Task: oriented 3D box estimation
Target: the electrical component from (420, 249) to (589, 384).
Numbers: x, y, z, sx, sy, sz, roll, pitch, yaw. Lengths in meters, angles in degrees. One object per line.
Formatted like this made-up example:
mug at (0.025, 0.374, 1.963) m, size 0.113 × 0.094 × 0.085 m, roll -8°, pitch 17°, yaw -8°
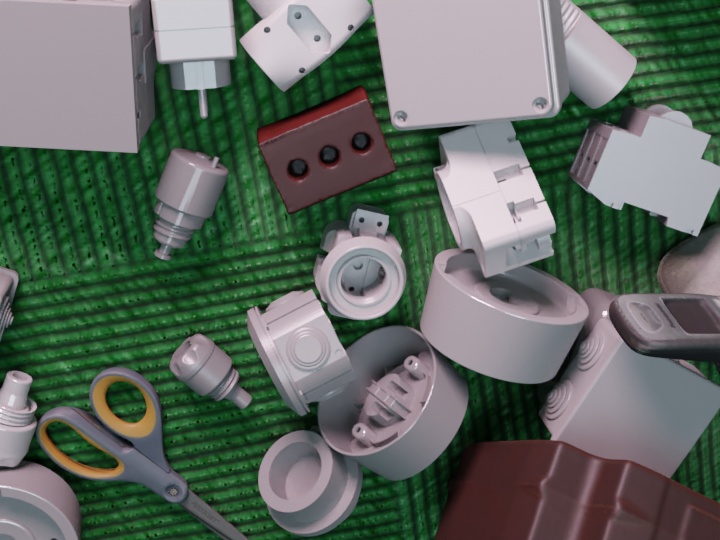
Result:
electrical component at (0.093, 0.036, 0.727) m, size 0.108 × 0.108 × 0.060 m, roll 14°, pitch 111°, yaw -11°

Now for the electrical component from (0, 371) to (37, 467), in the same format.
electrical component at (-0.242, 0.100, 0.736) m, size 0.043 × 0.043 × 0.062 m, roll 20°, pitch 103°, yaw -13°

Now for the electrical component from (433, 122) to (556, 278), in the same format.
electrical component at (0.085, -0.047, 0.704) m, size 0.056 × 0.050 × 0.089 m, roll -19°, pitch 65°, yaw -1°

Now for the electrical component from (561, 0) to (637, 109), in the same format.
electrical component at (0.136, -0.147, 0.704) m, size 0.081 × 0.043 × 0.043 m, roll 36°, pitch 100°, yaw -16°

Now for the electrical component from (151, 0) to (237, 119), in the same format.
electrical component at (-0.100, -0.133, 0.667) m, size 0.047 × 0.065 × 0.076 m, roll -5°, pitch 108°, yaw -6°

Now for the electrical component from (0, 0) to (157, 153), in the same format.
electrical component at (-0.204, -0.126, 0.645) m, size 0.150 × 0.061 × 0.089 m, roll 3°, pitch 118°, yaw 0°

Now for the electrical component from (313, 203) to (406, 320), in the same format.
electrical component at (0.000, 0.000, 0.727) m, size 0.058 × 0.057 × 0.078 m, roll 12°, pitch 106°, yaw -11°

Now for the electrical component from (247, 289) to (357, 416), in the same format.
electrical component at (-0.040, 0.054, 0.728) m, size 0.051 × 0.080 × 0.080 m, roll -27°, pitch 109°, yaw -4°

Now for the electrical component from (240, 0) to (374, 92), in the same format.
electrical component at (-0.045, -0.167, 0.675) m, size 0.077 × 0.043 × 0.079 m, roll -40°, pitch 107°, yaw 6°

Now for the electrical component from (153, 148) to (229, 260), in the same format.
electrical component at (-0.116, -0.044, 0.707) m, size 0.040 × 0.040 × 0.078 m, roll 21°, pitch 104°, yaw -13°

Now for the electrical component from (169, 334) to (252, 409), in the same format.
electrical component at (-0.101, 0.074, 0.750) m, size 0.035 × 0.035 × 0.061 m, roll -44°, pitch 109°, yaw 8°

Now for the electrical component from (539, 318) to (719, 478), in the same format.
electrical component at (0.181, 0.090, 0.724) m, size 0.100 × 0.048 × 0.099 m, roll 27°, pitch 103°, yaw -14°

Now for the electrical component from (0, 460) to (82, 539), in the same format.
electrical component at (-0.247, 0.184, 0.753) m, size 0.108 × 0.060 × 0.108 m, roll -2°, pitch 108°, yaw -6°

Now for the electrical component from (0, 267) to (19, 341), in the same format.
electrical component at (-0.283, 0.035, 0.707) m, size 0.100 × 0.048 × 0.099 m, roll 18°, pitch 105°, yaw -12°

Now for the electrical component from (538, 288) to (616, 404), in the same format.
electrical component at (0.169, 0.065, 0.771) m, size 0.059 × 0.053 × 0.095 m, roll 19°, pitch 104°, yaw -12°

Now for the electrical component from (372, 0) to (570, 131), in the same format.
electrical component at (0.069, -0.148, 0.669) m, size 0.109 × 0.056 × 0.108 m, roll -2°, pitch 110°, yaw 22°

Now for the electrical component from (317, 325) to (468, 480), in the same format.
electrical component at (0.024, 0.092, 0.741) m, size 0.064 × 0.099 × 0.099 m, roll 40°, pitch 99°, yaw -23°
